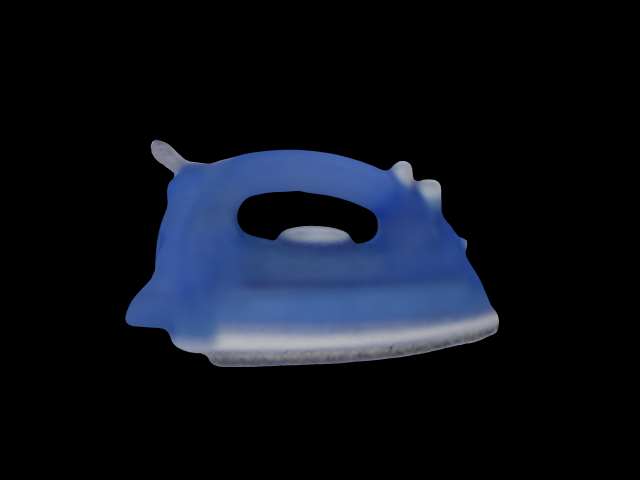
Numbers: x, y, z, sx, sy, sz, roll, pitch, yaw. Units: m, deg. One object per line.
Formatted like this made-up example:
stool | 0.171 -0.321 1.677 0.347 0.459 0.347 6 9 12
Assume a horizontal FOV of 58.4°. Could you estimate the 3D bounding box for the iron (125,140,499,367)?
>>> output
iron | 0.004 0.001 0.400 0.258 0.141 0.118 -1 11 -7
